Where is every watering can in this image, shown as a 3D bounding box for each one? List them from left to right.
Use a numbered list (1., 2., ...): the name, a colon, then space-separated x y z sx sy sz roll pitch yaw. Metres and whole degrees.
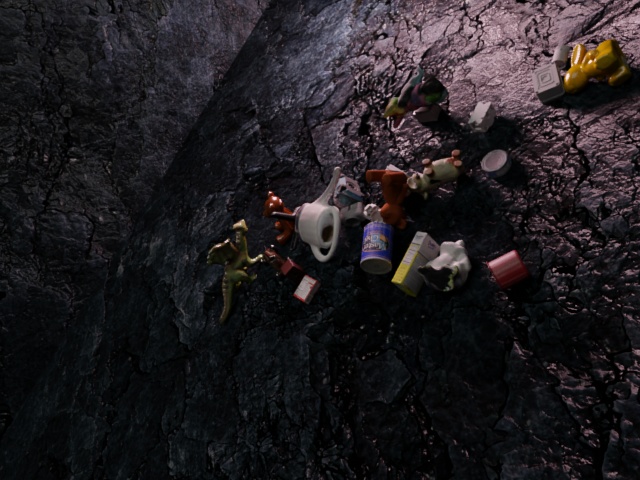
1. watering can: 0.006 -0.095 1.891 0.225 0.104 0.347 10 96 53

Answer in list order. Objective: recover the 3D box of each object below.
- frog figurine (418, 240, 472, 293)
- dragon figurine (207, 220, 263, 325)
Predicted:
1. frog figurine: 0.371 0.075 1.486 0.136 0.122 0.162 -27 7 39
2. dragon figurine: -0.367 0.108 2.051 0.122 0.239 0.417 1 59 40
